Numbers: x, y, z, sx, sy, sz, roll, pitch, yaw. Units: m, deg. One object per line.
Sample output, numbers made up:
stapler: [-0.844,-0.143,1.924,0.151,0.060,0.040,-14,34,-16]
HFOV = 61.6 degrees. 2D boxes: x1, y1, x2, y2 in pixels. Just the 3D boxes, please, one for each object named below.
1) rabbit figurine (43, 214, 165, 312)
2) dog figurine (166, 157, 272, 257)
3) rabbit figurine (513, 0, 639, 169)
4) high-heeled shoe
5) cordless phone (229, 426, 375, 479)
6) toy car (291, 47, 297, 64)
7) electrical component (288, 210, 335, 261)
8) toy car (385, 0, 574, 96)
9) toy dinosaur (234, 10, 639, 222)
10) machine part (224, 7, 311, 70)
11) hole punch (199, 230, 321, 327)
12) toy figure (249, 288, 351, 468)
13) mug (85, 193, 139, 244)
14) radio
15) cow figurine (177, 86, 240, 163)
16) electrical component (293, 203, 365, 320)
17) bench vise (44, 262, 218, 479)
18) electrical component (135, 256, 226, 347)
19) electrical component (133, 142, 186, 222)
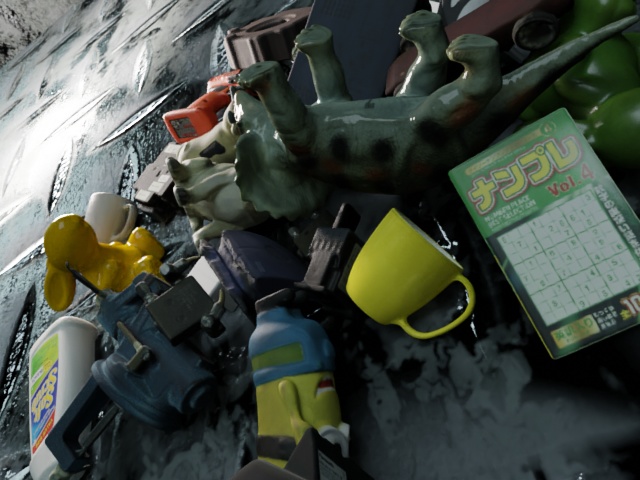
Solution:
rabbit figurine: [-0.331,0.028,0.785,0.162,0.173,0.122,-29,48,12]
dog figurine: [-0.098,-0.078,0.737,0.191,0.121,0.172,-21,42,-10]
rabbit figurine: [0.248,-0.122,0.475,0.159,0.121,0.170,-38,39,19]
high-heeled shoe: [0.130,-0.202,0.630,0.249,0.086,0.145,-40,73,-17]
cordless phone: [-0.045,0.237,0.405,0.184,0.146,0.089,-31,36,10]
toy car: [0.025,-0.246,0.787,0.056,0.073,0.202,-50,42,0]
electrical component: [-0.001,-0.002,0.655,0.063,0.021,0.094,-45,43,1]
toy car: [0.150,-0.195,0.535,0.202,0.053,0.089,-21,53,44]
toy dinosaur: [0.062,-0.104,0.519,0.405,0.191,0.131,6,47,23]
machine part: [-0.076,-0.347,0.919,0.179,0.056,0.179,-13,31,8]
hole punch: [-0.063,0.042,0.607,0.092,0.115,0.142,-37,42,-3]
toy figure: [-0.024,0.139,0.500,0.089,0.082,0.180,-36,61,41]
mug: [-0.353,-0.017,0.915,0.110,0.080,0.107,-2,69,31]
radio: [0.040,-0.213,0.667,0.131,0.073,0.229,24,102,23]
cow figurine: [-0.131,-0.143,0.793,0.195,0.127,0.085,-20,51,29]
electrical component: [0.028,0.018,0.579,0.048,0.074,0.119,5,59,43]
bench vise: [-0.237,0.161,0.621,0.224,0.128,0.240,34,82,22]
electrical component: [-0.146,0.066,0.581,0.078,0.045,0.102,-29,64,-20]
electrical component: [-0.250,-0.097,0.903,0.115,0.058,0.134,17,70,47]
